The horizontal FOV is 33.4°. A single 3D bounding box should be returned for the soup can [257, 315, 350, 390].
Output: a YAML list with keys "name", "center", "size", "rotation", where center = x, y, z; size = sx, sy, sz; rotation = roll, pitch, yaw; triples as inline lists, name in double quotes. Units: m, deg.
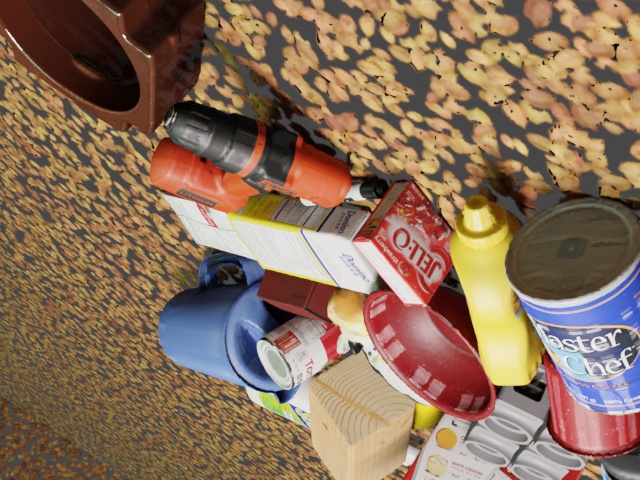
- name: "soup can"
  center: [-0.012, 0.115, 1.205]
  size: [0.069, 0.102, 0.068]
  rotation: [42, 150, 32]

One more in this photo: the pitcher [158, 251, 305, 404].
- name: "pitcher"
  center: [-0.112, 0.104, 1.330]
  size: [0.144, 0.149, 0.243]
  rotation: [31, 163, -27]

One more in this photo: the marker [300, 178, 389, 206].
- name: "marker"
  center: [0.023, -0.044, 0.996]
  size: [0.020, 0.020, 0.121]
  rotation: [49, 153, -24]

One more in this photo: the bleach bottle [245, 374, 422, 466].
- name: "bleach bottle"
  center: [0.021, 0.235, 1.444]
  size: [0.251, 0.068, 0.102]
  rotation: [25, 153, 20]

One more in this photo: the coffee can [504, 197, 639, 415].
- name: "coffee can"
  center: [0.213, 0.052, 0.813]
  size: [0.103, 0.102, 0.140]
  rotation: [11, 145, 44]

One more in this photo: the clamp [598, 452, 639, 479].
- name: "clamp"
  center: [0.311, 0.182, 0.939]
  size: [0.172, 0.120, 0.039]
  rotation: [39, 180, 31]

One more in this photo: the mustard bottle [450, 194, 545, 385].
- name: "mustard bottle"
  center: [0.145, 0.032, 0.877]
  size: [0.058, 0.096, 0.191]
  rotation: [-2, 140, 19]

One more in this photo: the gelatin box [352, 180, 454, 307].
- name: "gelatin box"
  center: [0.080, 0.004, 0.940]
  size: [0.089, 0.073, 0.030]
  rotation: [49, 153, -24]

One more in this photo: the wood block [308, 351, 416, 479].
- name: "wood block"
  center: [0.047, 0.221, 1.268]
  size: [0.091, 0.090, 0.206]
  rotation: [53, 164, 24]

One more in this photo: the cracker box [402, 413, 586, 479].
- name: "cracker box"
  center: [0.167, 0.301, 1.180]
  size: [0.164, 0.213, 0.072]
  rotation: [31, 157, 14]

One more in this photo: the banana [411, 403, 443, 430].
- name: "banana"
  center: [0.113, 0.199, 1.286]
  size: [0.069, 0.037, 0.198]
  rotation: [43, 159, 8]

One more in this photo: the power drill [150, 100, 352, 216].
- name: "power drill"
  center: [-0.088, -0.072, 0.989]
  size: [0.184, 0.057, 0.188]
  rotation: [23, 168, -29]

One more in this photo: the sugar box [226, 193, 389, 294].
- name: "sugar box"
  center: [-0.007, 0.001, 1.086]
  size: [0.177, 0.048, 0.093]
  rotation: [10, 146, 40]

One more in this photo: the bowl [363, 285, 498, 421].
- name: "bowl"
  center: [0.118, 0.096, 1.025]
  size: [0.162, 0.055, 0.162]
  rotation: [36, 151, 24]

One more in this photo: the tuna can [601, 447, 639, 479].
- name: "tuna can"
  center: [0.304, 0.206, 0.987]
  size: [0.086, 0.086, 0.033]
  rotation: [24, 154, 27]

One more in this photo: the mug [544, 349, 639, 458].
- name: "mug"
  center: [0.248, 0.123, 0.914]
  size: [0.117, 0.093, 0.081]
  rotation: [-10, 119, 8]

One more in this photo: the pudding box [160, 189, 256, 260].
- name: "pudding box"
  center: [-0.112, -0.027, 1.186]
  size: [0.114, 0.039, 0.090]
  rotation: [16, 149, 42]

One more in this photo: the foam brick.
- name: "foam brick"
  center: [-0.020, 0.054, 1.169]
  size: [0.078, 0.053, 0.051]
  rotation: [14, 168, 42]
